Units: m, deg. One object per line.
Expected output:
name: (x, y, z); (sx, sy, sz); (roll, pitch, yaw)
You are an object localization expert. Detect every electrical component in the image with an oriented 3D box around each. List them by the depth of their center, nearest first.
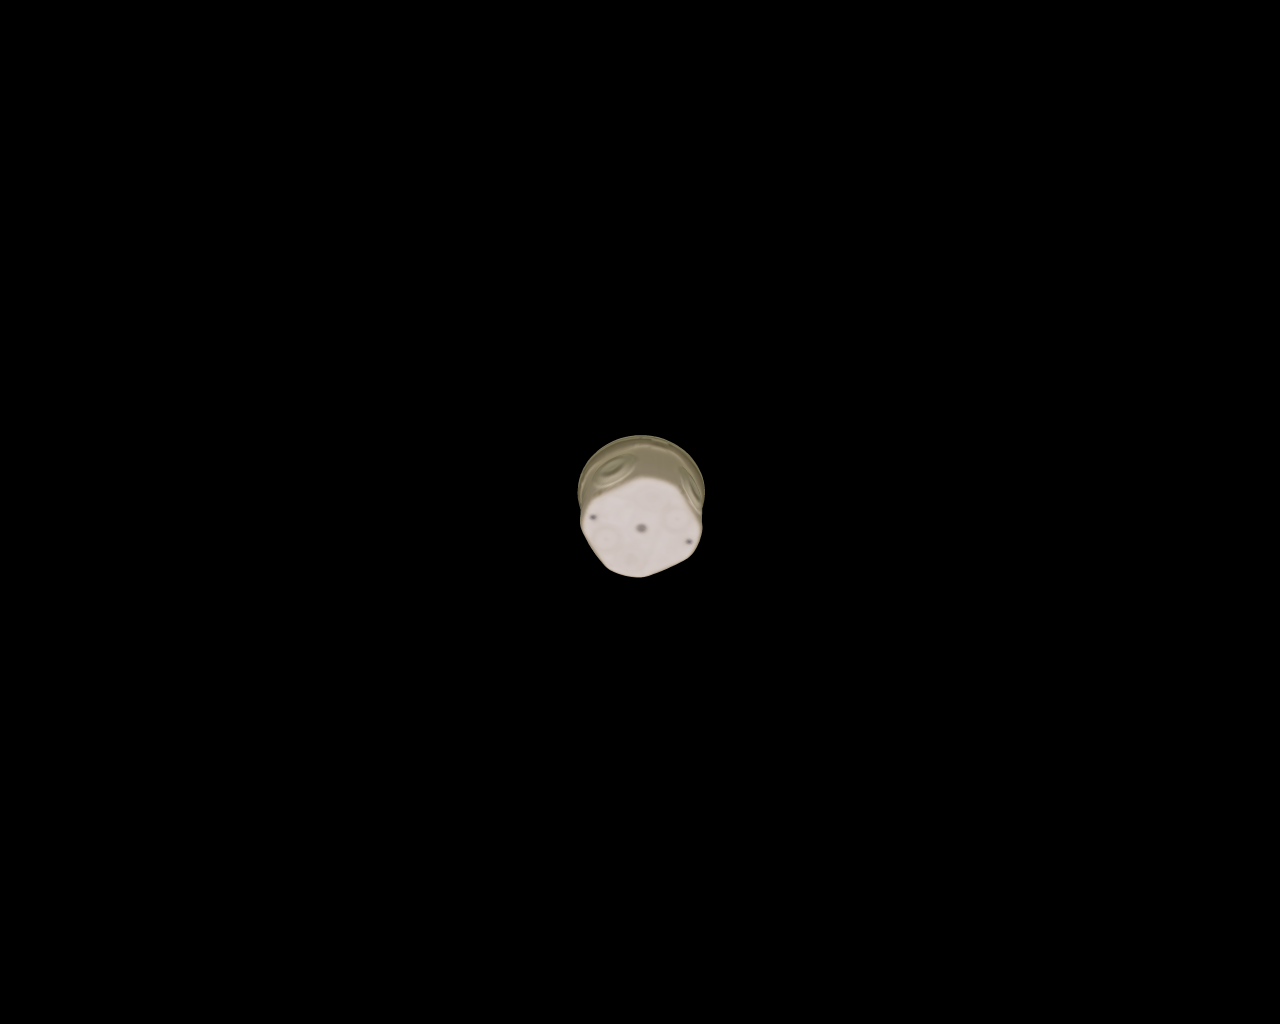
electrical component: (0.001, -0.003, 0.650); (0.080, 0.080, 0.051); (0, 30, 0)
